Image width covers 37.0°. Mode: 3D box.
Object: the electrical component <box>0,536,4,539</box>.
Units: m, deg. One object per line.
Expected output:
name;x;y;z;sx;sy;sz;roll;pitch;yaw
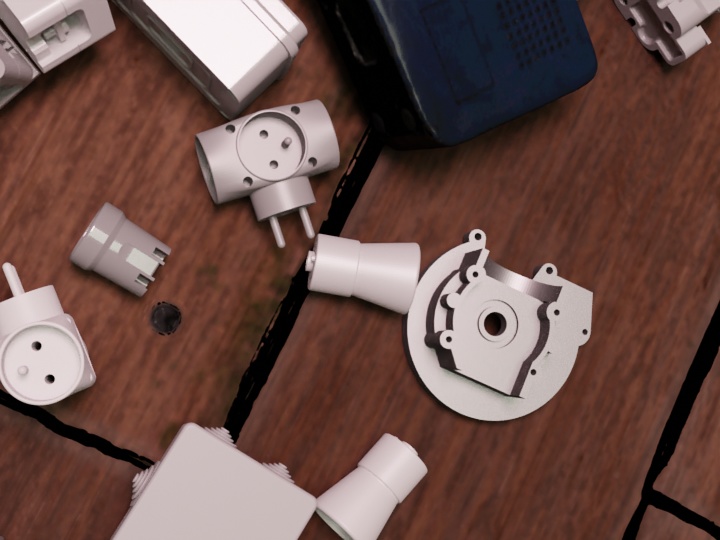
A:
electrical component;-0.229;0.191;0.551;0.056;0.109;0.108;20;82;-8

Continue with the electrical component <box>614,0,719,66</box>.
electrical component;0.209;-0.183;0.704;0.057;0.058;0.078;-36;94;-10

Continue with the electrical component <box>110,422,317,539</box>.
electrical component;-0.086;0.145;0.617;0.100;0.048;0.099;33;80;-9

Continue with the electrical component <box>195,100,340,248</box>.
electrical component;-0.050;-0.054;0.642;0.077;0.044;0.079;-18;90;-13

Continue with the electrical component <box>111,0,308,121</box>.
electrical component;-0.090;-0.150;0.623;0.057;0.078;0.113;-45;96;-9

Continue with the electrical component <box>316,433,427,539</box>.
electrical component;0.009;0.131;0.644;0.044;0.044;0.065;46;73;-6

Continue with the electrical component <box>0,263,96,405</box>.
electrical component;-0.179;0.034;0.590;0.043;0.077;0.079;-22;91;-13

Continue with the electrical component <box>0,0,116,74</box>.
electrical component;-0.179;-0.164;0.591;0.056;0.050;0.089;-36;75;-15

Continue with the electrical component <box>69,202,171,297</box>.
electrical component;-0.138;-0.011;0.622;0.046;0.040;0.040;33;80;-15

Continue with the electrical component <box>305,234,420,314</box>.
electrical component;0.000;0.000;0.652;0.065;0.044;0.044;10;84;-7

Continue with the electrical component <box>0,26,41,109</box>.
electrical component;-0.280;-0.145;0.573;0.105;0.060;0.186;-39;95;5
